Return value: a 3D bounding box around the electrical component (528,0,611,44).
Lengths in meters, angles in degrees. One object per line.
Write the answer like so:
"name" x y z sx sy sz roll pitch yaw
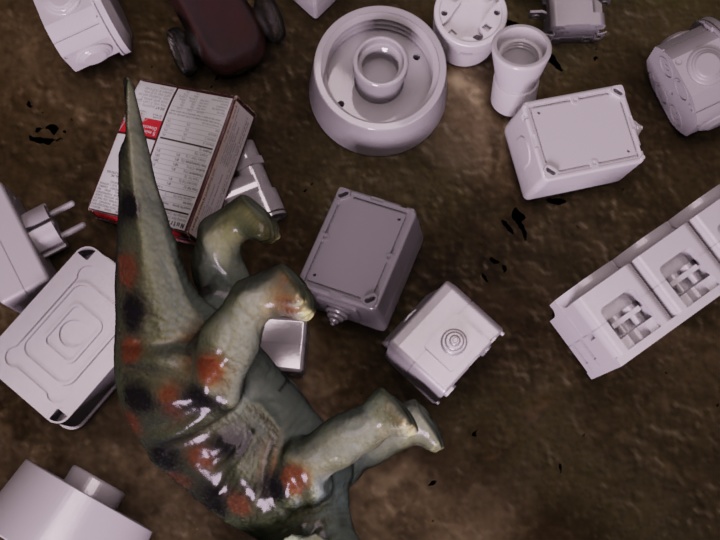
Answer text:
"electrical component" 0.165 -0.210 0.837 0.081 0.042 0.063 -3 82 -1

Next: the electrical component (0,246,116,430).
"electrical component" -0.199 0.049 0.770 0.078 0.057 0.113 39 81 7

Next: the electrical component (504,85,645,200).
"electrical component" 0.164 -0.095 0.807 0.096 0.061 0.061 -12 79 -12

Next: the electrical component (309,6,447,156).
"electrical component" 0.015 -0.146 0.812 0.108 0.060 0.108 0 78 -1

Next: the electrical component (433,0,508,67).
"electrical component" 0.082 -0.188 0.828 0.055 0.047 0.055 0 79 -1

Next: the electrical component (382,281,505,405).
"electrical component" 0.055 0.049 0.754 0.061 0.096 0.061 43 81 7

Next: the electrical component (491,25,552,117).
"electrical component" 0.118 -0.147 0.810 0.044 0.065 0.044 0 59 1

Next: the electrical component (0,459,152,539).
"electrical component" -0.191 0.167 0.723 0.108 0.108 0.060 28 73 5

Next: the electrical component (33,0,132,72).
"electrical component" -0.208 -0.193 0.809 0.051 0.080 0.080 -25 80 0

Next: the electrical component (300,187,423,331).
"electrical component" 0.000 0.000 0.779 0.062 0.061 0.096 18 73 17

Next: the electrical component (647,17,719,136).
"electrical component" 0.256 -0.144 0.806 0.051 0.080 0.080 -25 80 -1

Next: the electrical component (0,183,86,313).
"electrical component" -0.240 -0.024 0.789 0.076 0.047 0.083 -28 80 -6

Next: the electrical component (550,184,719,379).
"electrical component" 0.216 0.006 0.769 0.150 0.089 0.061 -34 81 -7

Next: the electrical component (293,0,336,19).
"electrical component" -0.042 -0.243 0.822 0.066 0.076 0.047 43 81 7

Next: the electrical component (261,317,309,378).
"electrical component" -0.082 0.072 0.772 0.083 0.047 0.075 5 79 0
